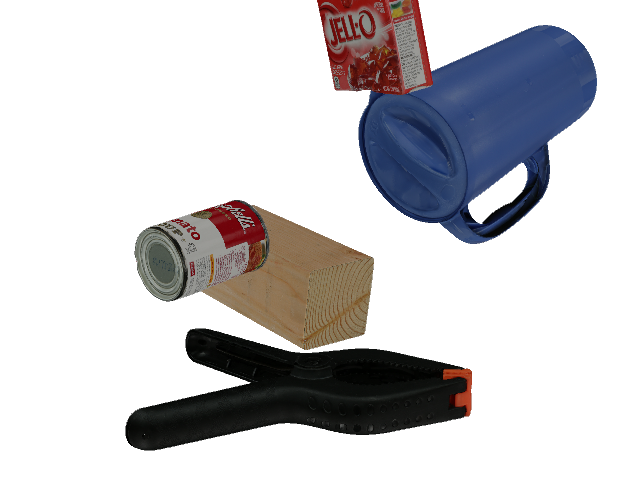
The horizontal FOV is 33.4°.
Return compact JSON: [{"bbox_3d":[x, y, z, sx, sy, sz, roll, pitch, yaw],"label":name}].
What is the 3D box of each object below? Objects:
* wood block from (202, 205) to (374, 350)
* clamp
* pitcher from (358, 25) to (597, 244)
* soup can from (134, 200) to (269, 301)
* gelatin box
[{"bbox_3d":[-0.048,0.035,1.170,0.090,0.090,0.206,-10,24,-40],"label":"wood block"},{"bbox_3d":[-0.010,0.091,0.692,0.210,0.036,0.164,-1,15,0],"label":"clamp"},{"bbox_3d":[0.168,-0.115,1.050,0.145,0.149,0.242,31,47,34],"label":"pitcher"},{"bbox_3d":[-0.104,0.008,0.941,0.069,0.068,0.102,0,14,44],"label":"soup can"},{"bbox_3d":[0.035,-0.140,0.731,0.030,0.073,0.089,-21,20,-27],"label":"gelatin box"}]
